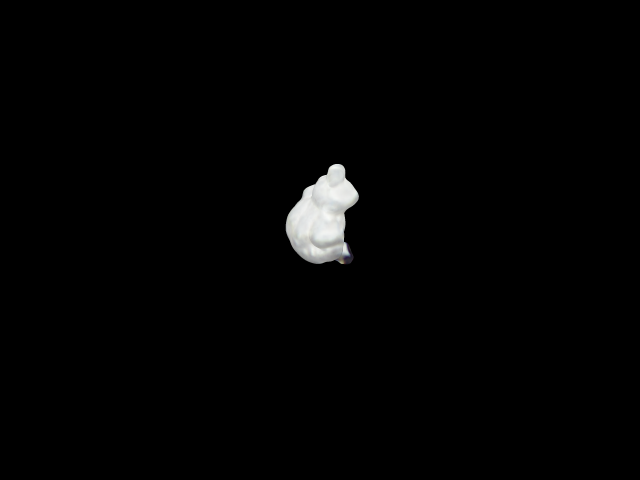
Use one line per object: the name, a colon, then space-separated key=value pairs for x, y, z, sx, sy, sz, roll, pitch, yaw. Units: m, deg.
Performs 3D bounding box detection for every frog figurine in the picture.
frog figurine: x=0.003 y=-0.043 z=0.850 sx=0.123 sy=0.141 sz=0.155 roll=-2 pitch=-39 yaw=-2
